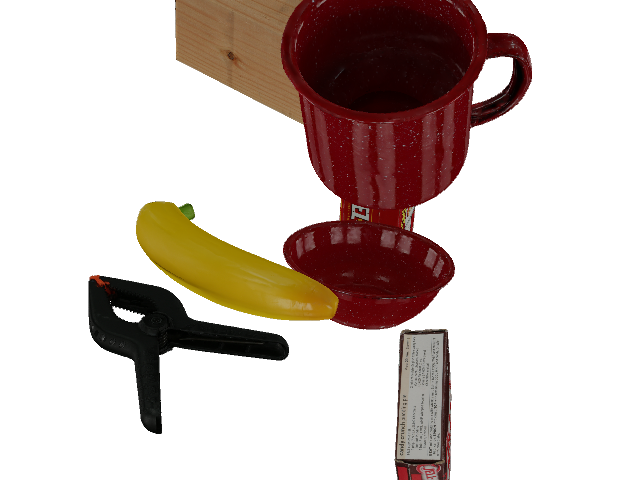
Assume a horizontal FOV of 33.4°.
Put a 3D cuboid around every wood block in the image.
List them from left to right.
[{"bbox_3d":[-0.001,-0.150,0.817,0.206,0.090,0.091,28,-33,12],"label":"wood block"}]

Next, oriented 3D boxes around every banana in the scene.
[{"bbox_3d":[-0.069,0.008,0.686,0.069,0.037,0.198,-16,29,-30],"label":"banana"}]

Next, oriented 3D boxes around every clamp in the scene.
[{"bbox_3d":[-0.144,0.088,1.014,0.164,0.036,0.210,-21,41,-34],"label":"clamp"}]

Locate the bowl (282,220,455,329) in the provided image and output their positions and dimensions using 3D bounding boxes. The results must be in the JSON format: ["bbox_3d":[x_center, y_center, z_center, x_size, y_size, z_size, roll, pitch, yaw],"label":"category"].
[{"bbox_3d":[0.043,0.038,1.005,0.162,0.055,0.162,5,24,-2],"label":"bowl"}]

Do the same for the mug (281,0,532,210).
[{"bbox_3d":[0.043,-0.071,0.511,0.117,0.093,0.081,-12,-33,-2],"label":"mug"}]

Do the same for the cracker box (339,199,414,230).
[{"bbox_3d":[0.067,-0.033,1.220,0.072,0.164,0.213,6,23,8],"label":"cracker box"}]

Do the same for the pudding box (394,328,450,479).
[{"bbox_3d":[0.076,0.134,0.772,0.039,0.113,0.090,-1,-41,7],"label":"pudding box"}]
